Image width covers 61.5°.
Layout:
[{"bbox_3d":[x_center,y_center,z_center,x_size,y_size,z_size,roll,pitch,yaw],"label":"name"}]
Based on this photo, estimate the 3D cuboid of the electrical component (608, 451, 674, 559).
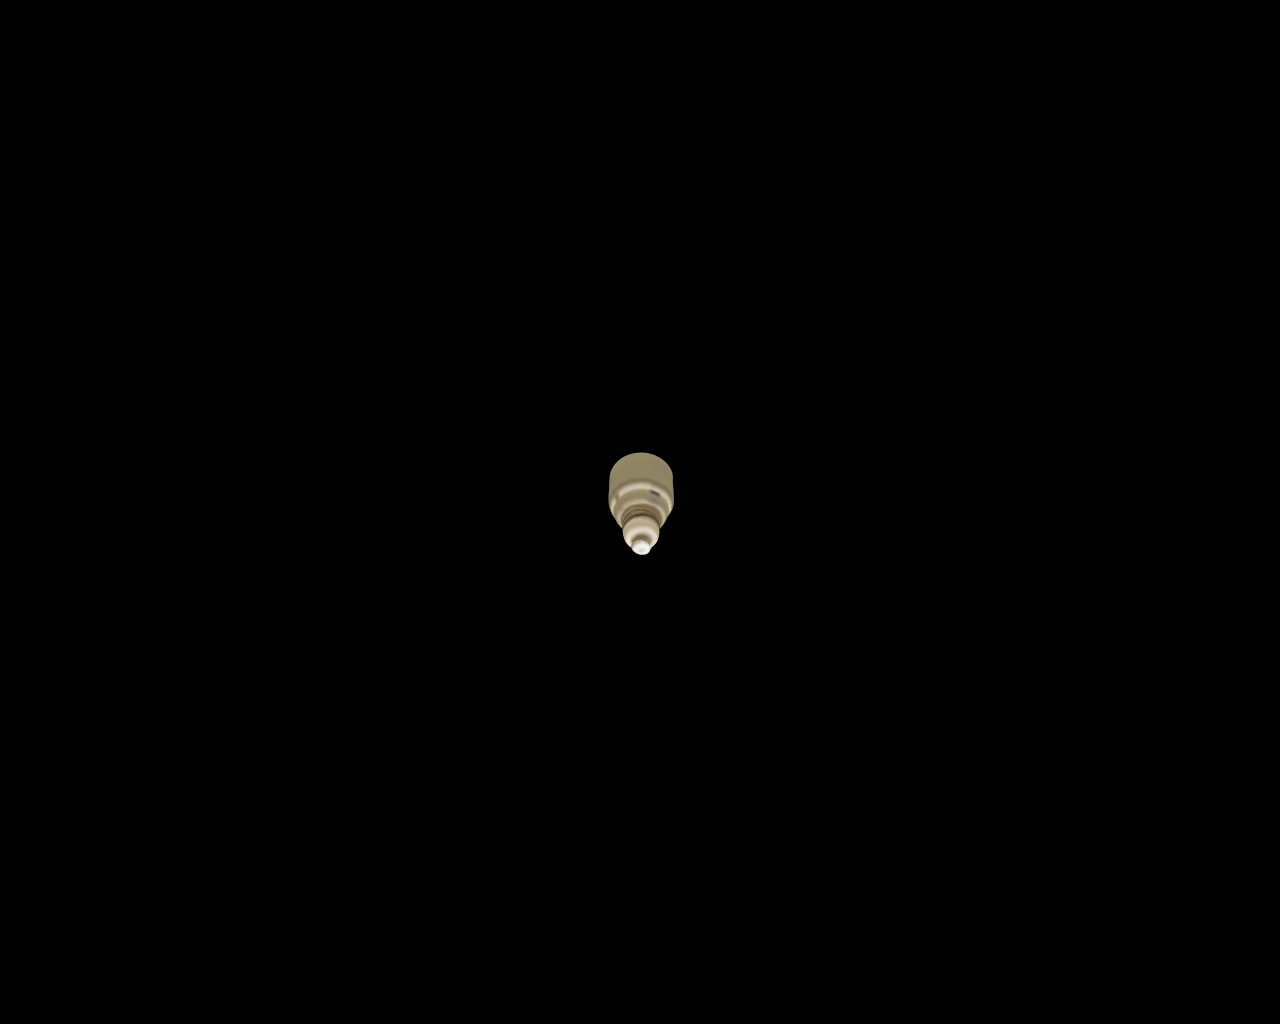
[{"bbox_3d":[0.001,-0.003,0.650,0.040,0.040,0.078,0,40,0],"label":"electrical component"}]
